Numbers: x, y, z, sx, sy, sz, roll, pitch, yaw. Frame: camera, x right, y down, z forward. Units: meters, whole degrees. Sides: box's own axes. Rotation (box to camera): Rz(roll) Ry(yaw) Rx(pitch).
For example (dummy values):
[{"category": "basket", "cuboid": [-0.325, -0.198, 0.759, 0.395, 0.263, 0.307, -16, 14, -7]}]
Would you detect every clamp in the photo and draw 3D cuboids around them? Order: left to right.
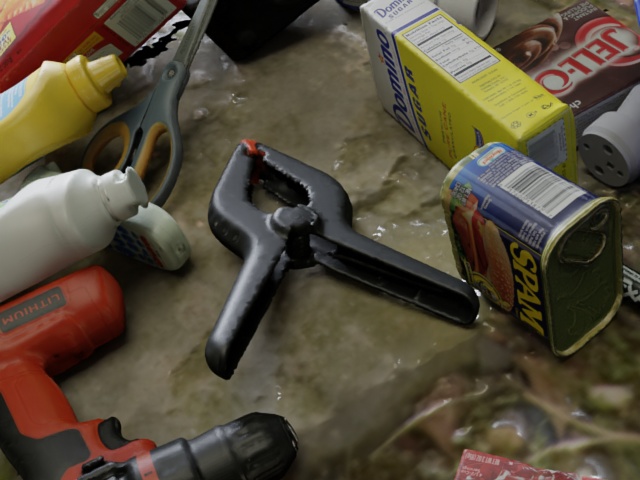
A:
[{"category": "clamp", "cuboid": [-0.004, 0.001, 0.671, 0.164, 0.036, 0.210, -6, 38, -13]}]

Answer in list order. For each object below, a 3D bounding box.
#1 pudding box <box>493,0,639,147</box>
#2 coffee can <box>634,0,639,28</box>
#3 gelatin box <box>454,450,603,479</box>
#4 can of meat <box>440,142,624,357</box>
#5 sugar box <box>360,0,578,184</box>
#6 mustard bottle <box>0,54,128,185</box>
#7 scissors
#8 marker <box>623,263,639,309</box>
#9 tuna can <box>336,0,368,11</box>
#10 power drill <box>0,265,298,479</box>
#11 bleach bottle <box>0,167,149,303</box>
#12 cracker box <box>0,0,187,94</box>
[{"category": "pudding box", "cuboid": [0.167, -0.109, 0.727, 0.113, 0.039, 0.090, -31, 49, -12]}, {"category": "coffee can", "cuboid": [0.243, -0.099, 0.616, 0.103, 0.102, 0.140, -9, 78, 8]}, {"category": "gelatin box", "cuboid": [0.104, 0.148, 0.522, 0.089, 0.030, 0.073, 9, 52, 23]}, {"category": "can of meat", "cuboid": [0.119, 0.003, 0.600, 0.057, 0.102, 0.084, -37, 48, -17]}, {"category": "sugar box", "cuboid": [0.093, -0.086, 0.691, 0.048, 0.093, 0.176, -32, 48, -14]}, {"category": "mustard bottle", "cuboid": [-0.221, -0.076, 0.758, 0.192, 0.058, 0.096, -30, 23, 8]}, {"category": "scissors", "cuboid": [-0.123, -0.111, 0.781, 0.096, 0.016, 0.201, -1, 70, 30]}, {"category": "marker", "cuboid": [0.184, 0.030, 0.612, 0.020, 0.020, 0.121, -39, 50, -19]}, {"category": "tuna can", "cuboid": [0.046, -0.224, 0.866, 0.086, 0.034, 0.086, -8, 48, 9]}, {"category": "power drill", "cuboid": [-0.124, 0.100, 0.611, 0.184, 0.057, 0.188, -25, 47, -9]}, {"category": "bleach bottle", "cuboid": [-0.225, 0.019, 0.665, 0.251, 0.068, 0.102, -23, 20, 10]}, {"category": "cracker box", "cuboid": [-0.208, -0.210, 0.861, 0.164, 0.072, 0.214, -39, 46, 16]}]
